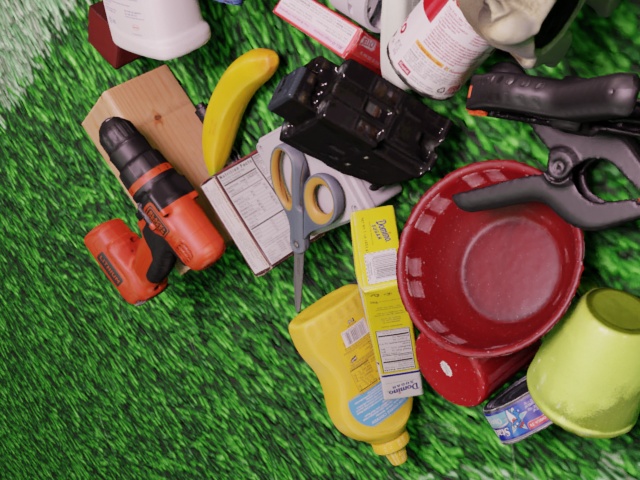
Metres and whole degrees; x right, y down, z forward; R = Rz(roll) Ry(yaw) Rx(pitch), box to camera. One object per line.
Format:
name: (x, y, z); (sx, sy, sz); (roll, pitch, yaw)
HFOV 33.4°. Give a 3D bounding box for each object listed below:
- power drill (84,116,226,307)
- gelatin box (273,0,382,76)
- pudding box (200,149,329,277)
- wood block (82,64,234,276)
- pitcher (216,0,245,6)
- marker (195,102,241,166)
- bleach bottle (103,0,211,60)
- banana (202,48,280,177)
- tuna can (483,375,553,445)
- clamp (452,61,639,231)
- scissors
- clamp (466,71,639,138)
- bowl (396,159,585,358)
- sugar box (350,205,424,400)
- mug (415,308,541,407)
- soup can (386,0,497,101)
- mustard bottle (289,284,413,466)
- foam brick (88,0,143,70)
power drill: (-0.193, -0.022, 1.139); (0.184, 0.057, 0.188); (54, 146, 5)
gelatin box: (0.015, -0.175, 0.900); (0.089, 0.073, 0.030); (37, 101, 29)
pudding box: (-0.055, -0.033, 1.089); (0.113, 0.089, 0.039); (58, 146, -1)
wood block: (-0.163, -0.077, 1.191); (0.206, 0.090, 0.090); (57, 146, 1)
pitcher: (-0.046, -0.316, 0.826); (0.149, 0.144, 0.243); (43, 142, -1)
marker: (-0.100, -0.096, 1.159); (0.121, 0.020, 0.020); (59, 147, -3)
bleach bottle: (-0.168, -0.291, 0.945); (0.103, 0.068, 0.251); (23, 135, 39)
banana: (-0.084, -0.135, 1.083); (0.070, 0.037, 0.198); (58, 143, 26)
tuna can: (0.185, 0.140, 0.926); (0.034, 0.086, 0.086); (58, 147, 3)
clamp: (0.177, -0.048, 0.799); (0.172, 0.039, 0.120); (36, 121, 31)
scissors: (-0.007, 0.001, 1.016); (0.096, 0.016, 0.202); (21, 133, 42)
clamp: (0.184, -0.087, 0.714); (0.210, 0.164, 0.036); (18, 96, 58)
bowl: (0.144, 0.019, 0.864); (0.162, 0.055, 0.162); (-10, 72, 31)
sugar box: (0.064, 0.061, 0.985); (0.176, 0.048, 0.093); (72, -171, -48)
mug: (0.142, 0.088, 0.941); (0.093, 0.081, 0.117); (44, 144, 20)
soup can: (0.103, -0.159, 0.782); (0.068, 0.068, 0.102); (51, 133, 10)
mustard bottle: (0.046, 0.148, 1.102); (0.058, 0.096, 0.191); (-8, 111, 55)
foam brick: (-0.199, -0.227, 1.127); (0.053, 0.078, 0.051); (44, 146, 19)
